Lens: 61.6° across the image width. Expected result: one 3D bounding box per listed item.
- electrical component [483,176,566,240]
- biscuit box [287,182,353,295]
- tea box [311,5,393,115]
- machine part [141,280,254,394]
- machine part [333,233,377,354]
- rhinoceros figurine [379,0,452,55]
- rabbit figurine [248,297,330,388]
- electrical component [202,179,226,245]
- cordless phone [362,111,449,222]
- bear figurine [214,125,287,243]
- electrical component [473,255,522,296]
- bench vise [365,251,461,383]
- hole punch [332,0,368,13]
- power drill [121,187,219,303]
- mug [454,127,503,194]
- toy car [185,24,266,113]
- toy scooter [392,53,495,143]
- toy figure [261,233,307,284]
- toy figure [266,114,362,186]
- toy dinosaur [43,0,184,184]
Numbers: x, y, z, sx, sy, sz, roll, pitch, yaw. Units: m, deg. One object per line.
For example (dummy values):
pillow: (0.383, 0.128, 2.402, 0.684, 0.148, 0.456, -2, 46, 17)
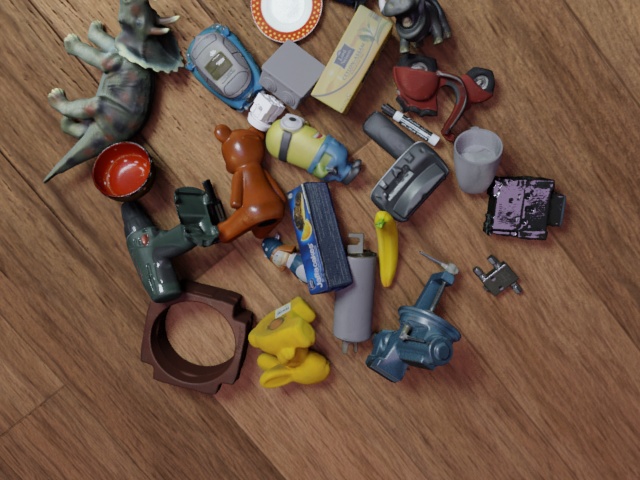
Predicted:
electrical component: (0.375, -0.061, 0.985, 0.134, 0.058, 0.114, 3, 104, 5)
biscuit box: (-0.002, -0.003, 0.991, 0.059, 0.063, 0.202, -24, 77, 51)
tea box: (0.057, -0.310, 0.944, 0.068, 0.098, 0.169, 31, 104, -1)
machine part: (-0.244, 0.191, 1.077, 0.201, 0.087, 0.201, 13, 101, 2)
machine part: (0.067, 0.105, 1.036, 0.079, 0.079, 0.243, 4, 101, 4)
rhinoceros figurine: (0.159, -0.367, 0.876, 0.073, 0.190, 0.112, -4, 105, 29)
rabbit figurine: (-0.052, 0.227, 1.055, 0.162, 0.122, 0.173, -35, 116, 4)
electrical component: (-0.215, -0.052, 1.031, 0.048, 0.075, 0.119, -19, 103, 8)
cordless phone: (0.130, -0.137, 0.991, 0.184, 0.088, 0.146, 43, 101, 7)
bear figurine: (-0.143, -0.108, 1.000, 0.132, 0.120, 0.196, -36, 73, 43)
electrical component: (0.343, 0.076, 1.033, 0.063, 0.021, 0.094, -42, 96, 12)
bench vise: (0.188, 0.151, 1.005, 0.129, 0.223, 0.240, 32, 72, -6)
hole punch: (0.035, -0.472, 0.921, 0.115, 0.092, 0.142, 13, 95, -42)
power drill: (-0.286, -0.016, 0.984, 0.207, 0.086, 0.232, -31, 70, 30)
mug: (0.275, -0.141, 0.962, 0.081, 0.109, 0.107, -5, 144, 5)
toy car: (-0.176, -0.308, 0.963, 0.109, 0.103, 0.161, -39, 94, 12)
toy scooter: (0.210, -0.249, 0.955, 0.184, 0.075, 0.135, 13, 108, 0)
toy figure: (-0.047, 0.041, 1.044, 0.154, 0.058, 0.064, 27, 87, 1)
toy figure: (-0.014, -0.160, 0.987, 0.180, 0.082, 0.089, 33, 94, -6)
toy dinosaur: (-0.374, -0.263, 0.988, 0.192, 0.131, 0.404, 22, 108, 1)
